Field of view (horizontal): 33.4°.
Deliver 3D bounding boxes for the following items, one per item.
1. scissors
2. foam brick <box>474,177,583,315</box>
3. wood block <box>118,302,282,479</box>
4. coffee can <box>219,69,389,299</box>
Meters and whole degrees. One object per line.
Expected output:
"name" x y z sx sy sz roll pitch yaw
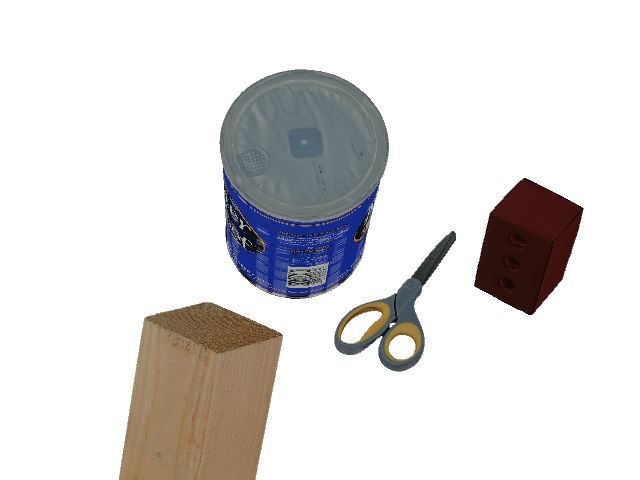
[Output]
"scissors" 0.101 0.064 1.079 0.201 0.016 0.096 -33 55 -28
"foam brick" 0.155 0.005 0.799 0.053 0.078 0.051 29 47 25
"wood block" -0.110 0.170 0.941 0.090 0.206 0.090 21 18 31
"coffee can" -0.013 -0.033 0.707 0.102 0.103 0.140 0 -23 -3
